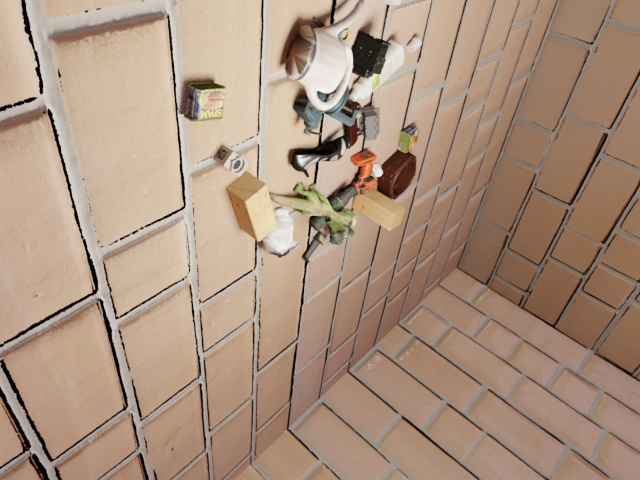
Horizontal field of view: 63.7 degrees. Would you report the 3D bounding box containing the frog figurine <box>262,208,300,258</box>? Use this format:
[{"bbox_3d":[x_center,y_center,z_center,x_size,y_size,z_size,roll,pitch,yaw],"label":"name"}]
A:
[{"bbox_3d":[-0.151,-0.030,1.830,0.139,0.122,0.158,-25,104,-31],"label":"frog figurine"}]

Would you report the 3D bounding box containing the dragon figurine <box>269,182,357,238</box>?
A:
[{"bbox_3d":[0.006,-0.093,1.841,0.412,0.245,0.120,-9,132,-57],"label":"dragon figurine"}]

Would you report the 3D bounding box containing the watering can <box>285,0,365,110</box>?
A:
[{"bbox_3d":[0.018,-0.556,1.491,0.224,0.105,0.346,8,98,-45],"label":"watering can"}]
